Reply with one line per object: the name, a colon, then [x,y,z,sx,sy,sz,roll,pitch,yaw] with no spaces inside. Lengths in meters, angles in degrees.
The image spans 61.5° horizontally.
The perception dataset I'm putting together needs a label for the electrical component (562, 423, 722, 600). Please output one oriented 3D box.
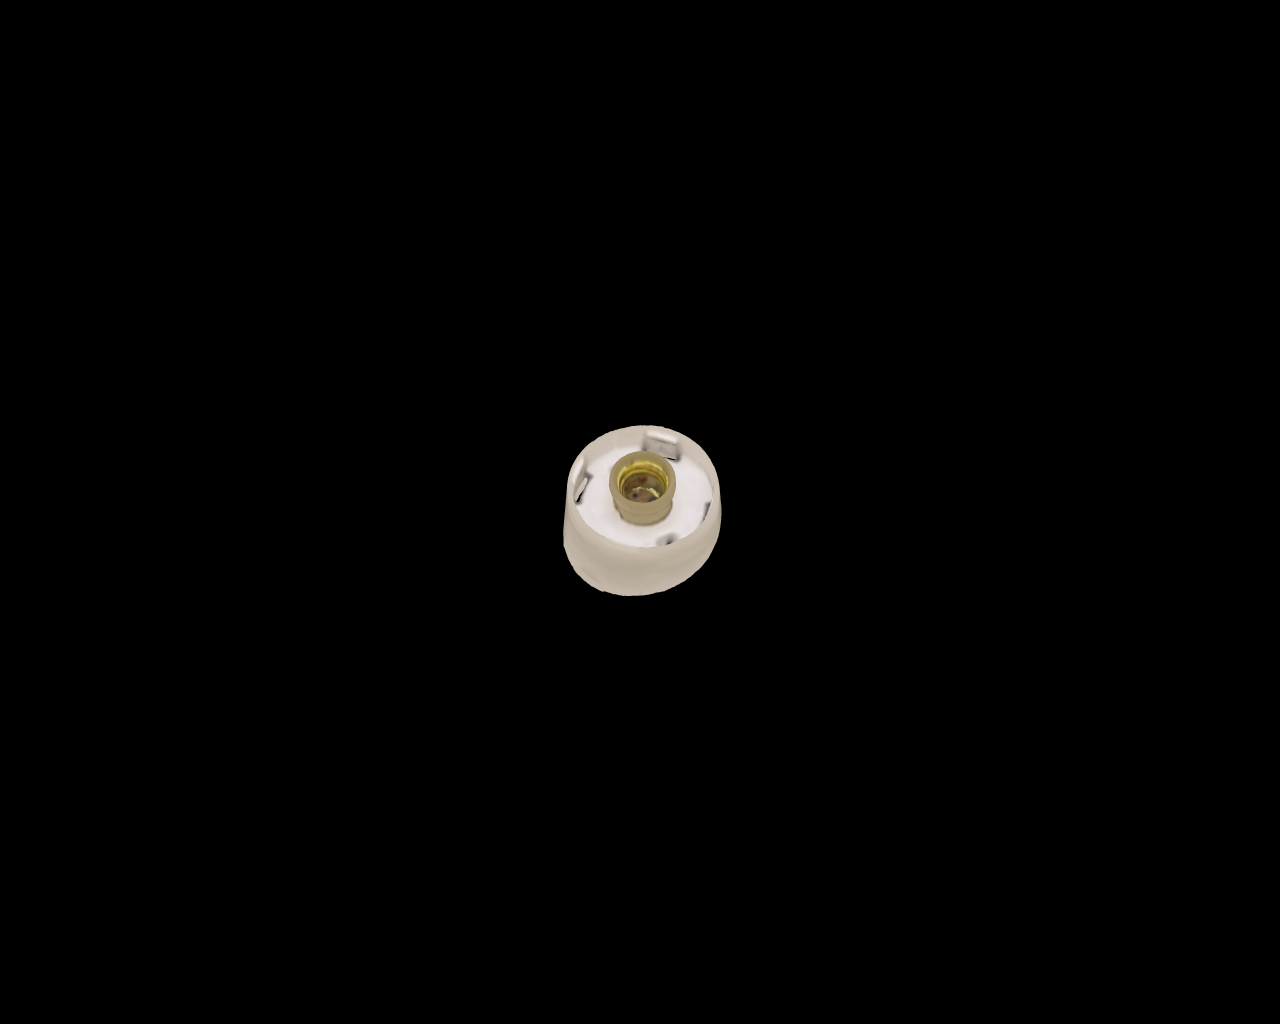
electrical component: [0.001,-0.003,0.650,0.099,0.099,0.064,0,-34,0]
